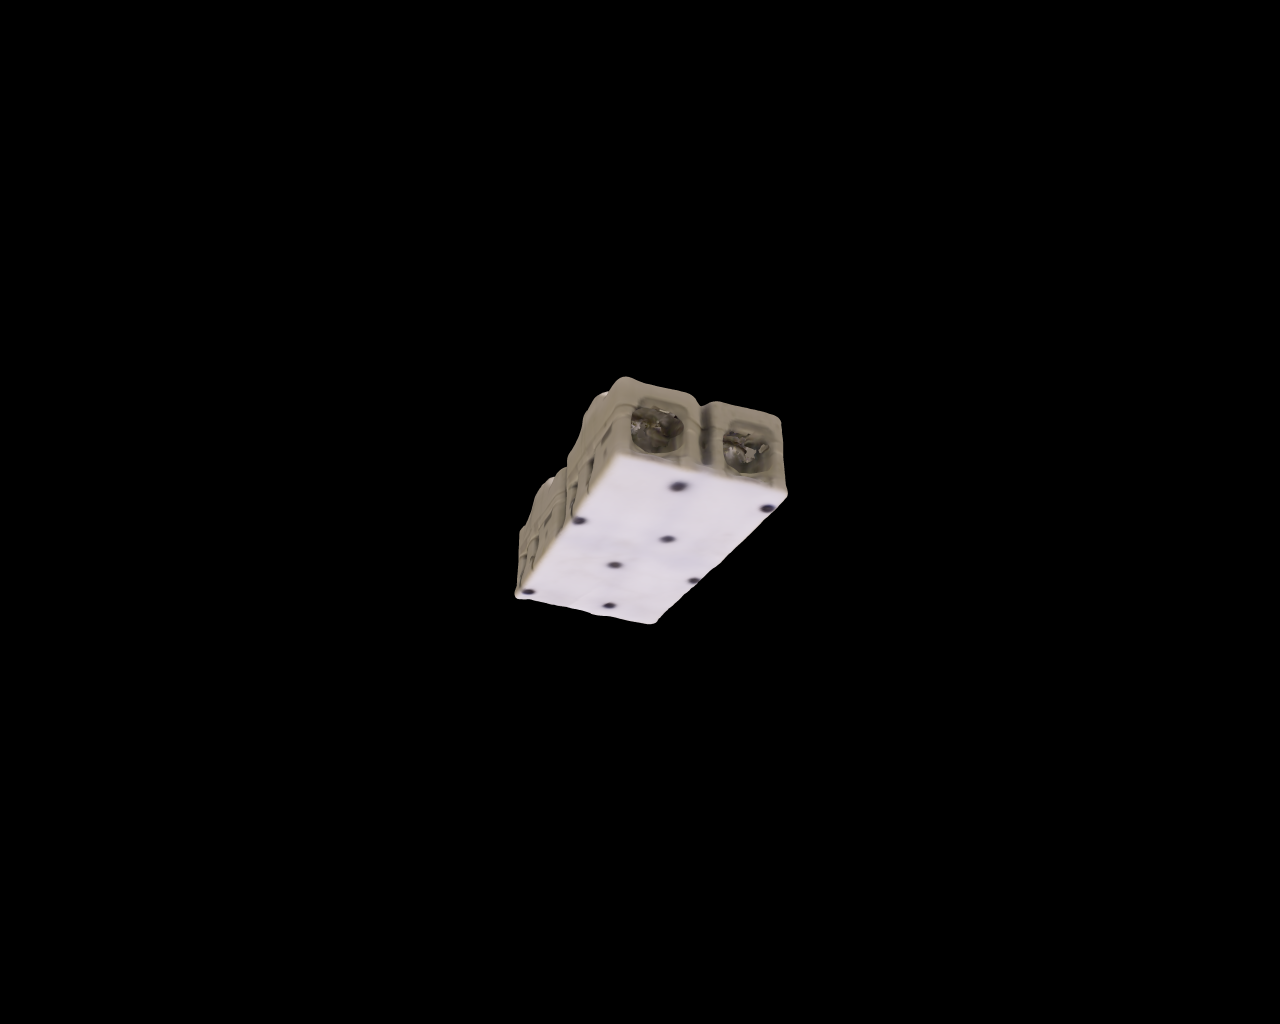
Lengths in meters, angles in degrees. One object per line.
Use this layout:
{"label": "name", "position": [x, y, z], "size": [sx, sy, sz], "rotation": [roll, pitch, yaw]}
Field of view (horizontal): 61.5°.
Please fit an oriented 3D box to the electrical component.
{"label": "electrical component", "position": [0.001, -0.003, 0.650], "size": [0.105, 0.060, 0.186], "rotation": [12, -33, -19]}
